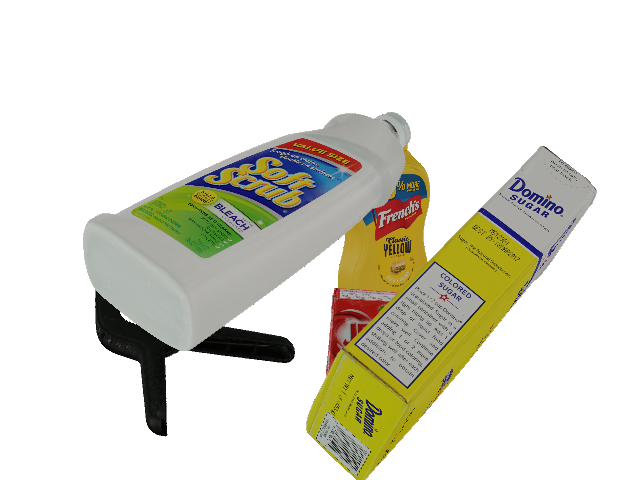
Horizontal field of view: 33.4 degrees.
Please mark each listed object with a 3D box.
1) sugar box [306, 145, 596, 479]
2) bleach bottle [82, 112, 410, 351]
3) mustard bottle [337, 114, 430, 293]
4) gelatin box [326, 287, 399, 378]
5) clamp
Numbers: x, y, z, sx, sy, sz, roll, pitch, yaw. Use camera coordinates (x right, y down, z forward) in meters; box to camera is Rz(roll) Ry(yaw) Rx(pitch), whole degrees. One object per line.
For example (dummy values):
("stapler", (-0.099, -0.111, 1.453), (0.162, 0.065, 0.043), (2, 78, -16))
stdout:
("sugar box", (0.069, 0.035, 0.544), (0.176, 0.048, 0.093), (-40, -17, -32))
("bleach bottle", (-0.032, -0.028, 0.722), (0.103, 0.068, 0.250), (32, 48, 26))
("mustard bottle", (0.066, -0.031, 1.076), (0.096, 0.192, 0.058), (-8, 17, -27))
("gelatin box", (0.051, 0.080, 0.863), (0.089, 0.073, 0.030), (4, 15, 0))
("clamp", (-0.139, 0.091, 1.016), (0.164, 0.036, 0.210), (-21, 41, -33))
